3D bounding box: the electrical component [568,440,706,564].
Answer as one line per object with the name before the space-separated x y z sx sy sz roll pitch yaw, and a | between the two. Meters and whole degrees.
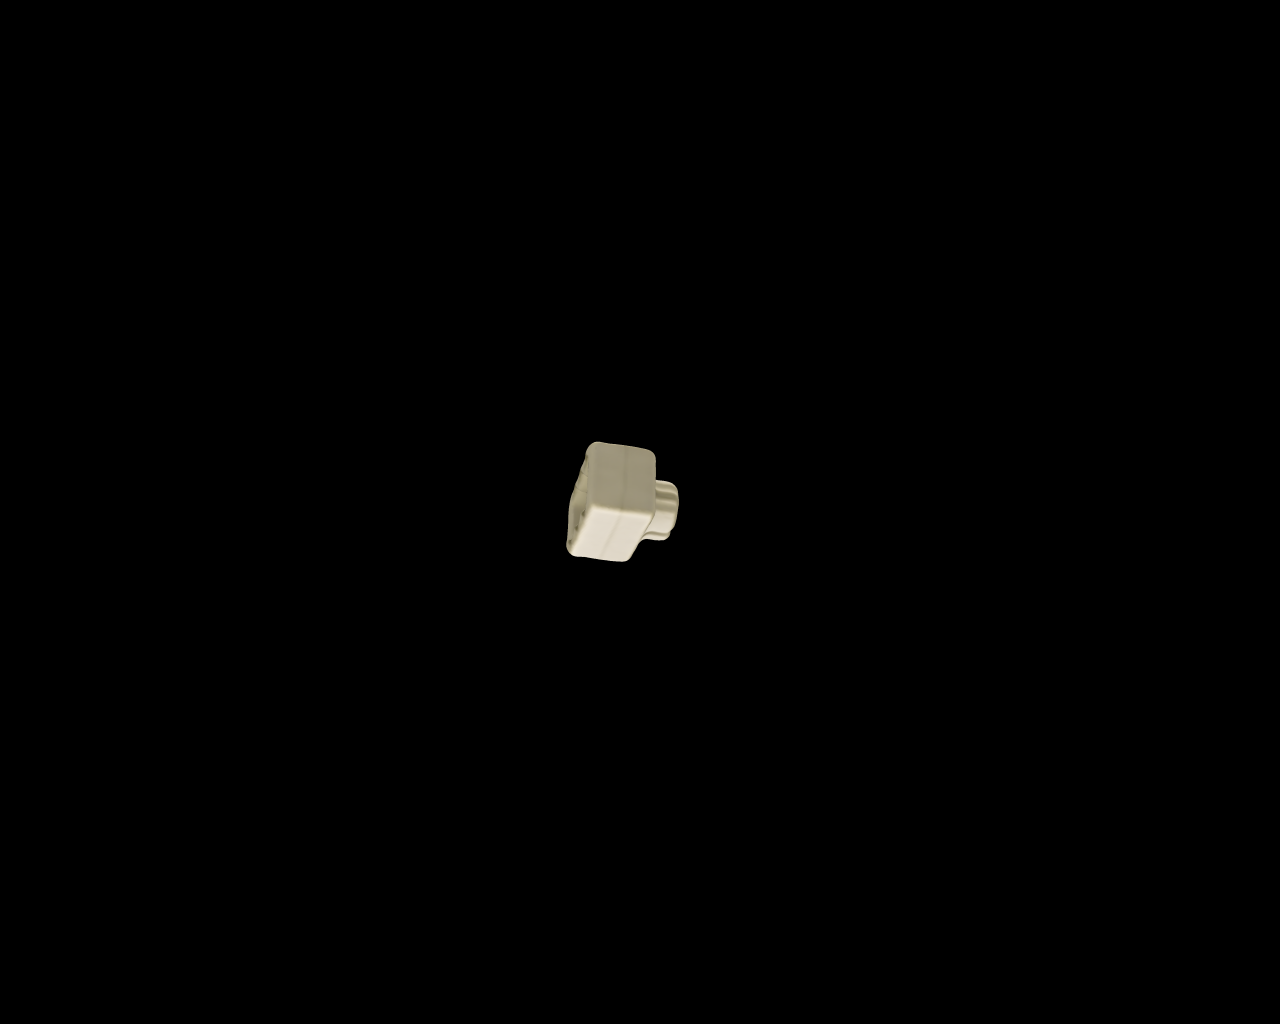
electrical component | 0.001 -0.003 0.650 0.077 0.047 0.065 7 -31 -13
